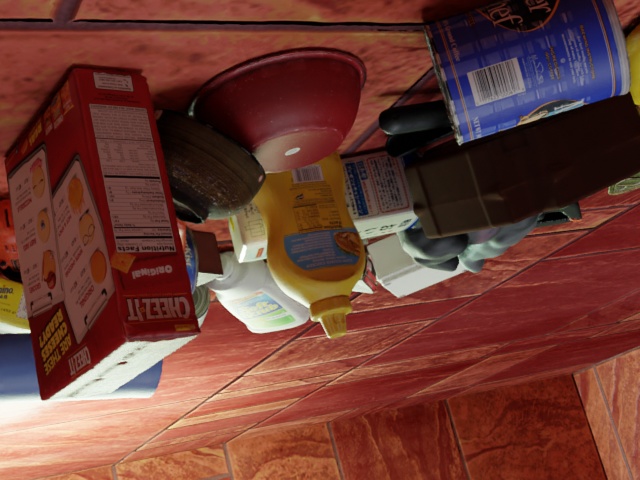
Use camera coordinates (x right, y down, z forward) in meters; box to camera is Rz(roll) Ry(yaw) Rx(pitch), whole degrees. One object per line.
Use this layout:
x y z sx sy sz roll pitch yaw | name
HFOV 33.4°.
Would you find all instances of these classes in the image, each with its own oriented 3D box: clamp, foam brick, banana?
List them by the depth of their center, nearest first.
0.135 -0.120 1.035 0.171 0.039 0.120 -13 176 -4 | clamp
0.315 -0.170 1.041 0.070 0.037 0.197 -37 160 12 | banana
-0.160 0.028 1.231 0.078 0.053 0.051 -24 162 27 | foam brick
0.282 -0.046 1.414 0.209 0.036 0.165 0 159 -33 | clamp

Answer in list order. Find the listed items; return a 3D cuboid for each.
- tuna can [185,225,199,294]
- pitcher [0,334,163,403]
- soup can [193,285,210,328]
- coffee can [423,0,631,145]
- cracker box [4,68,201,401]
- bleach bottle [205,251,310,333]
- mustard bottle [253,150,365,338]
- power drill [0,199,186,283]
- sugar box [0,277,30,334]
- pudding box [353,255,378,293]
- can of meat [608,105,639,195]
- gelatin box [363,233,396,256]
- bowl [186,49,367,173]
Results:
-0.163 0.024 1.158 0.033 0.086 0.086 -5 161 -29 | tuna can
-0.323 0.135 1.330 0.242 0.149 0.145 -1 -170 -32 | pitcher
-0.181 0.088 1.388 0.068 0.068 0.102 -10 163 -17 | soup can
0.164 -0.146 0.856 0.140 0.103 0.102 -17 164 7 | coffee can
-0.175 -0.001 0.831 0.071 0.214 0.164 -2 159 -37 | cracker box
-0.095 0.063 1.398 0.103 0.068 0.250 -10 162 15 | bleach bottle
-0.007 0.001 1.031 0.096 0.191 0.058 -6 161 -28 | mustard bottle
-0.229 -0.001 1.064 0.187 0.057 0.184 -12 164 -13 | power drill
-0.338 0.065 1.089 0.093 0.048 0.177 20 168 -29 | sugar box
0.014 0.038 1.381 0.113 0.039 0.090 5 167 13 | pudding box
0.333 -0.106 1.176 0.057 0.084 0.102 -18 164 9 | can of meat
0.076 -0.001 1.390 0.089 0.030 0.073 -19 163 13 | gelatin box
-0.031 -0.101 0.917 0.162 0.055 0.162 -14 164 -4 | bowl
